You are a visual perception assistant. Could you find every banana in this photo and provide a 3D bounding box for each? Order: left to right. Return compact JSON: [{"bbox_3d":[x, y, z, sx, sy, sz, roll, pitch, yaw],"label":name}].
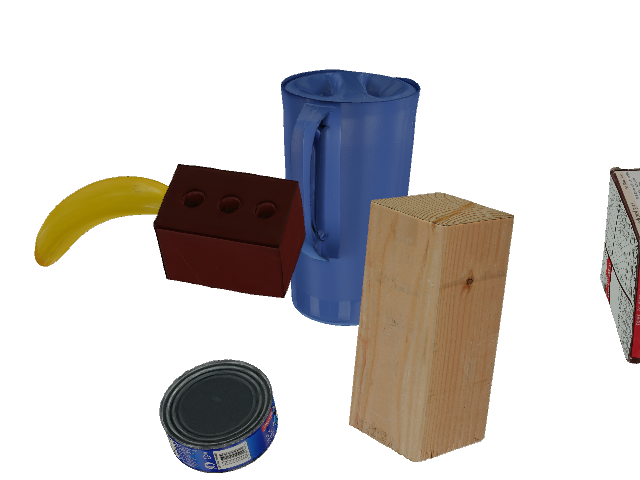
[{"bbox_3d":[-0.207,-0.022,1.010,0.198,0.069,0.037,-13,19,27],"label":"banana"}]

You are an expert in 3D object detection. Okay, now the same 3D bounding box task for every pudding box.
[{"bbox_3d":[0.212,0.013,0.698,0.039,0.090,0.113,-1,28,4],"label":"pudding box"}]

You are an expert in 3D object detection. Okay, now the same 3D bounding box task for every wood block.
[{"bbox_3d":[0.094,0.071,0.920,0.090,0.206,0.090,-8,20,-39],"label":"wood block"}]

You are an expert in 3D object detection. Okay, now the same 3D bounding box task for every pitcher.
[{"bbox_3d":[0.021,-0.039,1.051,0.149,0.243,0.145,-7,23,-19],"label":"pitcher"}]

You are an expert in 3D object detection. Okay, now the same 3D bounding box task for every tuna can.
[{"bbox_3d":[-0.075,0.132,0.803,0.086,0.034,0.086,-6,40,5],"label":"tuna can"}]

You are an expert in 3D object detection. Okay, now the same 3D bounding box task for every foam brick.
[{"bbox_3d":[-0.053,-0.005,0.640,0.078,0.053,0.051,8,-40,9],"label":"foam brick"}]
